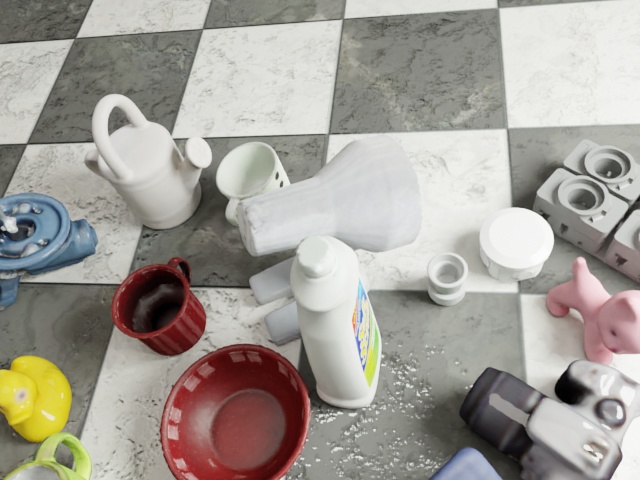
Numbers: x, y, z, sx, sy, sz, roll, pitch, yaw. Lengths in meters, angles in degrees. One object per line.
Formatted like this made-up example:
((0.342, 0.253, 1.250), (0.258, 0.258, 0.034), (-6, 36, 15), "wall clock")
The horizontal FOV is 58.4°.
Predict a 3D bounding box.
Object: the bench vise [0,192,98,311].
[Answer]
((-0.407, 0.002, 0.695), (0.207, 0.220, 0.121), (-42, 61, -14), "bench vise")

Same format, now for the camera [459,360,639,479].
((0.215, 0.167, 0.547), (0.136, 0.101, 0.143), (31, 70, 26), "camera")

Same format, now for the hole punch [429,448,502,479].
((0.133, 0.257, 0.515), (0.109, 0.091, 0.100), (-41, 60, -13), "hole punch")

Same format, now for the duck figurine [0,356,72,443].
((-0.343, 0.175, 0.659), (0.077, 0.086, 0.104), (-28, 58, -6), "duck figurine")

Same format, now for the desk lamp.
((0.006, 0.002, 0.619), (0.203, 0.214, 0.117), (-25, 58, -4), "desk lamp")

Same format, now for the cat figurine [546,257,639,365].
((0.297, 0.071, 0.578), (0.067, 0.118, 0.127), (-29, 59, -7), "cat figurine")

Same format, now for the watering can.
((-0.225, -0.107, 0.740), (0.173, 0.194, 0.101), (-16, 58, 1), "watering can")
